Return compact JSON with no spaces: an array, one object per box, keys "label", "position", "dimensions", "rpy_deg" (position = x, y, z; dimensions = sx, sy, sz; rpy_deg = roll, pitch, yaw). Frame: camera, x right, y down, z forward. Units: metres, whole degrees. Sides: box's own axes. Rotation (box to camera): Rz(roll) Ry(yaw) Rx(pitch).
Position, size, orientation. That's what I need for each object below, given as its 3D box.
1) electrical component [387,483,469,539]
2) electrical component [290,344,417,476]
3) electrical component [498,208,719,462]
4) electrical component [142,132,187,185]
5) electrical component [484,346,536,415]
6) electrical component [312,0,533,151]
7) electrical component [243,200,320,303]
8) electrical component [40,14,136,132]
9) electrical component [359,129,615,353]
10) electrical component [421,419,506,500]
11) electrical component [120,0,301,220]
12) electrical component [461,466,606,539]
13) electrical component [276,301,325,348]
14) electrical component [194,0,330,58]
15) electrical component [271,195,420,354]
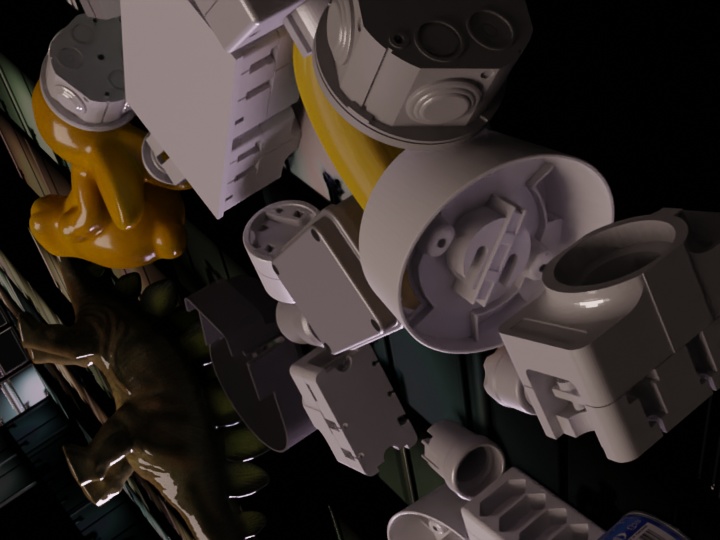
[{"label":"electrical component","position":[0.073,0.196,0.747],"dimensions":[0.099,0.064,0.099],"rpy_deg":[45,156,26]},{"label":"electrical component","position":[-0.007,0.099,0.798],"dimensions":[0.056,0.050,0.089],"rpy_deg":[6,127,63]},{"label":"electrical component","position":[0.102,0.017,0.392],"dimensions":[0.050,0.089,0.055],"rpy_deg":[11,131,62]},{"label":"electrical component","position":[-0.136,-0.091,0.810],"dimensions":[0.066,0.048,0.055],"rpy_deg":[58,151,-7]},{"label":"electrical component","position":[0.093,0.058,0.549],"dimensions":[0.061,0.035,0.035],"rpy_deg":[16,135,56]},{"label":"electrical component","position":[0.025,-0.091,0.419],"dimensions":[0.080,0.080,0.051],"rpy_deg":[51,153,12]},{"label":"electrical component","position":[-0.046,-0.011,0.720],"dimensions":[0.055,0.055,0.047],"rpy_deg":[40,157,36]},{"label":"electrical component","position":[-0.200,-0.150,0.815],"dimensions":[0.080,0.080,0.051],"rpy_deg":[55,153,2]},{"label":"electrical component","position":[0.051,-0.012,0.455],"dimensions":[0.064,0.099,0.099],"rpy_deg":[39,154,51]},{"label":"electrical component","position":[0.065,0.120,0.692],"dimensions":[0.046,0.040,0.040],"rpy_deg":[29,146,59]},{"label":"electrical component","position":[-0.085,-0.123,0.633],"dimensions":[0.105,0.060,0.186],"rpy_deg":[51,158,12]},{"label":"electrical component","position":[0.112,0.178,0.661],"dimensions":[0.083,0.047,0.075],"rpy_deg":[31,148,47]},{"label":"electrical component","position":[-0.029,0.032,0.757],"dimensions":[0.045,0.045,0.055],"rpy_deg":[61,158,-13]},{"label":"electrical component","position":[-0.018,-0.117,0.466],"dimensions":[0.075,0.083,0.047],"rpy_deg":[59,159,-8]},{"label":"electrical component","position":[0.000,0.000,0.632],"dimensions":[0.078,0.057,0.113],"rpy_deg":[56,159,0]}]
